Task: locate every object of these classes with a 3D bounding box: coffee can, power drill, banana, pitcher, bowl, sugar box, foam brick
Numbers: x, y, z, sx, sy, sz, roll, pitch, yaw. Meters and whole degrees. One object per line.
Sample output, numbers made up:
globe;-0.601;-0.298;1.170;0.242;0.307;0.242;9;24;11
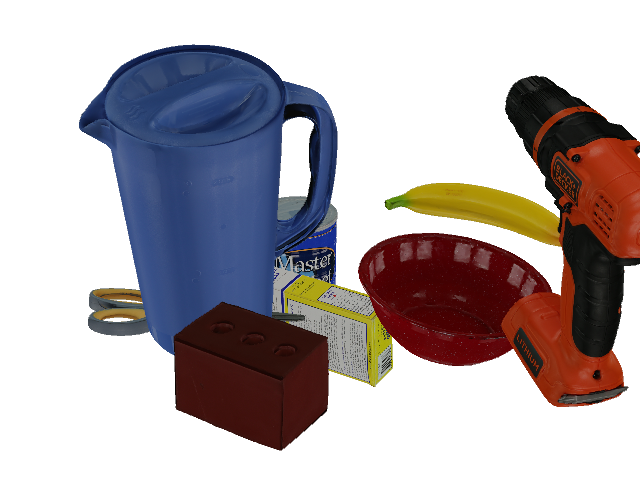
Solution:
coffee can;-0.030;0.026;1.390;0.103;0.140;0.103;0;26;0
power drill;0.164;0.002;0.713;0.057;0.188;0.184;-9;35;-11
banana;0.170;-0.029;1.111;0.198;0.037;0.069;11;38;23
pitcher;-0.082;-0.022;0.842;0.149;0.243;0.144;25;47;24
bowl;0.108;0.056;0.885;0.162;0.055;0.162;5;29;-3
sugar box;-0.007;0.089;1.164;0.176;0.093;0.048;18;37;31
foam brick;-0.040;0.078;0.625;0.078;0.051;0.052;16;28;26

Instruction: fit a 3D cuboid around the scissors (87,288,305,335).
scissors;-0.122;0.072;0.972;0.202;0.016;0.096;8;19;11
